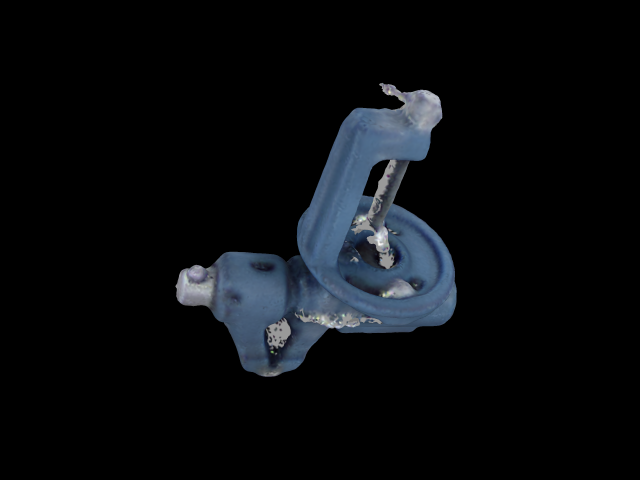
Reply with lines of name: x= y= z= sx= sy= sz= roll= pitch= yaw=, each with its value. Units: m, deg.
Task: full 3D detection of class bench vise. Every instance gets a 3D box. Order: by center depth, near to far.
bench vise: x=0.009 y=0.009 z=0.393 sx=0.208 sy=0.220 sz=0.121 roll=-23 pitch=50 yaw=-20
